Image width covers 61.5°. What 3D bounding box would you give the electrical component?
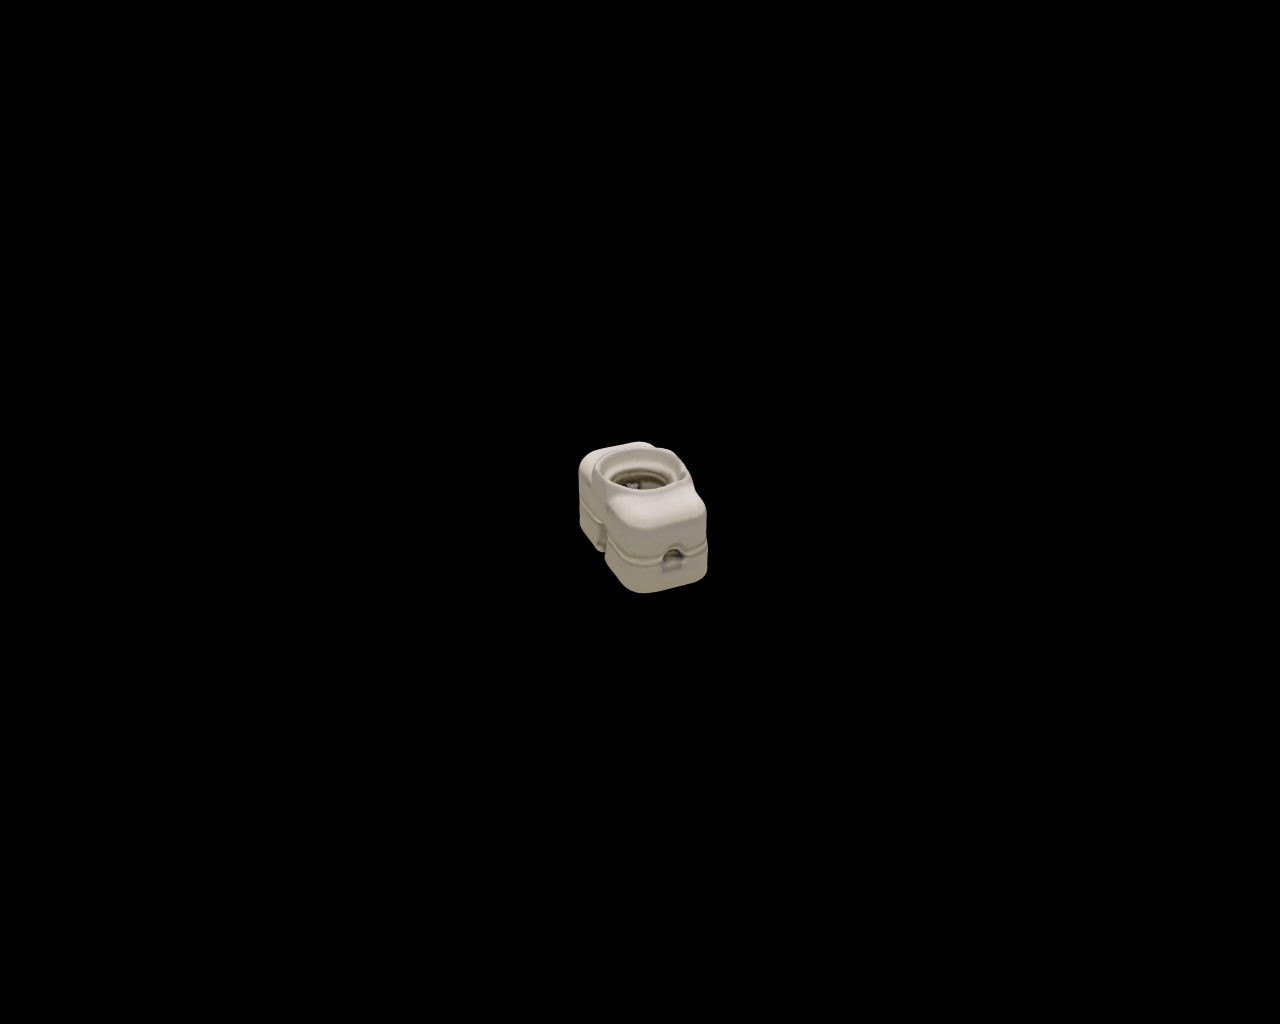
[{"bbox_3d":[0.001,-0.003,0.650,0.054,0.059,0.095,-12,33,-19],"label":"electrical component"}]
